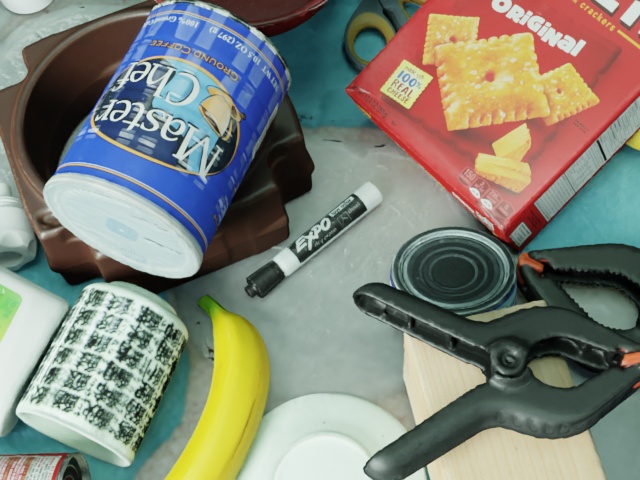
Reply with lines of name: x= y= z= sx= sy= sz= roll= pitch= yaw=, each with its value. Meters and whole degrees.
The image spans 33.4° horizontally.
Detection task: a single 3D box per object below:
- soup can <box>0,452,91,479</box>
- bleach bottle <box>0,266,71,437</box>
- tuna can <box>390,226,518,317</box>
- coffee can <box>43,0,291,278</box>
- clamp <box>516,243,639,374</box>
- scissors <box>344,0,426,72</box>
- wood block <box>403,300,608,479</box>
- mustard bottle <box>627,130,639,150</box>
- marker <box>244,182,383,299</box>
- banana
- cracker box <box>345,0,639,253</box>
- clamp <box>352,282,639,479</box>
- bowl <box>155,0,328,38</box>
soup can: x=-0.202 y=0.165 z=0.665 sx=0.102 sy=0.068 sz=0.068 roll=1 pitch=63 yaw=5
bleach bottle: x=-0.298 y=0.031 z=0.707 sx=0.251 sy=0.068 sz=0.102 roll=26 pitch=66 yaw=-1
tuna can: x=0.090 y=0.030 z=0.717 sx=0.086 sy=0.034 sz=0.086 roll=-3 pitch=44 yaw=3
coffee can: x=-0.092 y=-0.062 z=0.660 sx=0.103 sy=0.103 sz=0.140 roll=19 pitch=66 yaw=14
clamp: x=0.232 y=0.053 z=0.707 sx=0.210 sy=0.036 sz=0.164 roll=31 pitch=68 yaw=15
scissors: x=0.031 y=-0.206 z=0.870 sx=0.096 sy=0.016 sz=0.202 roll=-33 pitch=64 yaw=-12
wood block: x=0.118 y=0.153 z=0.634 sx=0.091 sy=0.090 sz=0.206 roll=-13 pitch=63 yaw=-2
mustard bottle: x=0.242 y=-0.119 z=0.783 sx=0.096 sy=0.058 sz=0.192 roll=-37 pitch=66 yaw=-8
marker: x=-0.005 y=0.001 z=0.762 sx=0.121 sy=0.020 sz=0.020 roll=-39 pitch=66 yaw=-15
banana: x=-0.074 y=0.127 z=0.696 sx=0.070 sy=0.037 sz=0.197 roll=-4 pitch=55 yaw=34
cracker box: x=0.149 y=-0.125 z=0.748 sx=0.214 sy=0.072 sz=0.164 roll=-47 pitch=66 yaw=6
clamp: x=0.098 y=0.084 z=0.597 sx=0.171 sy=0.039 sz=0.120 roll=4 pitch=64 yaw=7
bowl: x=-0.050 y=-0.196 z=0.754 sx=0.162 sy=0.055 sz=0.162 roll=-1 pitch=61 yaw=2
